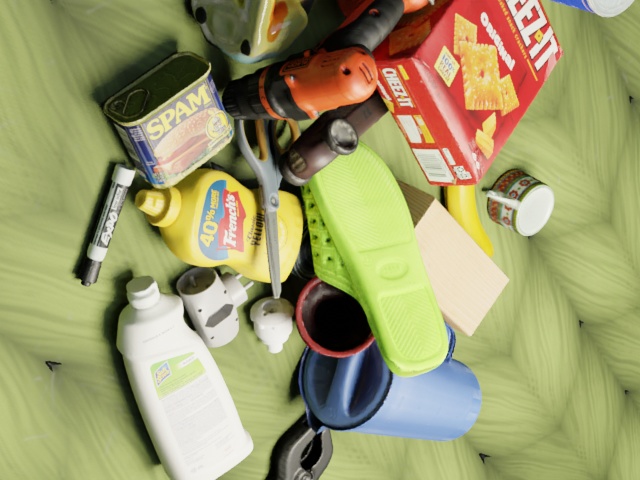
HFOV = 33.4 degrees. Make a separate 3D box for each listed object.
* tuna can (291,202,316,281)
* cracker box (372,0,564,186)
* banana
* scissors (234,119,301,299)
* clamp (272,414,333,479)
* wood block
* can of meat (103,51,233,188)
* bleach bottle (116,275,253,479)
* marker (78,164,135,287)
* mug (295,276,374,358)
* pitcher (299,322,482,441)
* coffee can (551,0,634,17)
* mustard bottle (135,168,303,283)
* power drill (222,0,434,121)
[{"bbox_3d":[-0.008,0.001,1.175,0.086,0.034,0.086,-22,126,-34],"label":"tuna can"},{"bbox_3d":[0.153,-0.184,1.080,0.213,0.072,0.164,-53,128,-29],"label":"cracker box"},{"bbox_3d":[0.186,-0.042,1.323,0.069,0.037,0.198,-32,130,-26],"label":"banana"},{"bbox_3d":[-0.040,-0.050,1.074,0.096,0.016,0.202,-21,99,-48],"label":"scissors"},{"bbox_3d":[-0.022,0.294,1.316,0.120,0.039,0.171,24,95,-48],"label":"clamp"},{"bbox_3d":[0.129,0.021,1.268,0.091,0.090,0.205,-54,136,-5],"label":"wood block"},{"bbox_3d":[-0.136,-0.109,0.984,0.102,0.058,0.084,-39,136,-19],"label":"can of meat"},{"bbox_3d":[-0.146,0.141,1.108,0.102,0.068,0.251,-32,128,-27],"label":"bleach bottle"},{"bbox_3d":[-0.202,-0.012,1.003,0.020,0.020,0.121,11,104,-45],"label":"marker"},{"bbox_3d":[0.025,0.076,1.172,0.117,0.093,0.081,-44,177,-11],"label":"mug"},{"bbox_3d":[0.102,0.172,1.300,0.242,0.149,0.145,22,61,-50],"label":"pitcher"},{"bbox_3d":[0.276,-0.313,1.183,0.102,0.140,0.103,-21,124,-33],"label":"coffee can"},{"bbox_3d":[-0.102,-0.019,1.058,0.191,0.058,0.096,16,84,-44],"label":"mustard bottle"},{"bbox_3d":[0.010,-0.183,1.000,0.057,0.185,0.187,54,55,-30],"label":"power drill"}]
